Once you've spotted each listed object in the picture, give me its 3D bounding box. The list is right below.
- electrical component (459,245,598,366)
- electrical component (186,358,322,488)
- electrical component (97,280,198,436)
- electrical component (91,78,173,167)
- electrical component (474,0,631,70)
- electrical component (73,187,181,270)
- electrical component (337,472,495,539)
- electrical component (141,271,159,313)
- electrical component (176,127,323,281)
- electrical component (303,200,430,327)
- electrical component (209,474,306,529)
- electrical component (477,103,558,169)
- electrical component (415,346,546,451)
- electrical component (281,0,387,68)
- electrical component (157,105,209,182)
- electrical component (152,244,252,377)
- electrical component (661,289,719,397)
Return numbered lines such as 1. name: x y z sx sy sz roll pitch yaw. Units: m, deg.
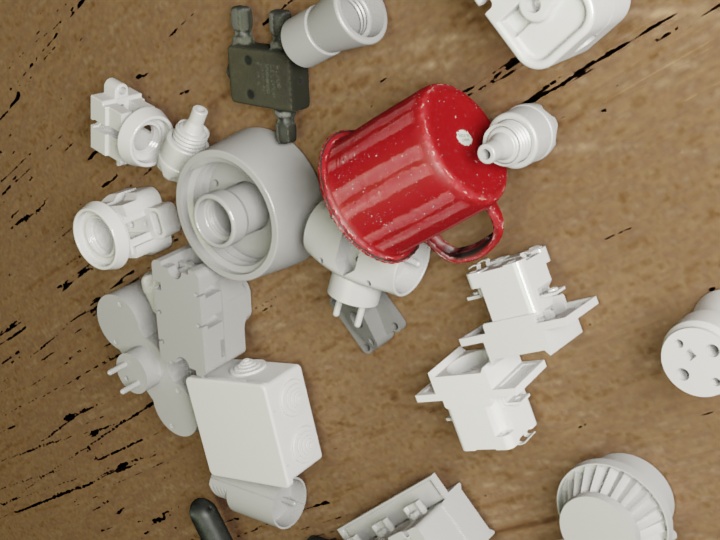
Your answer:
1. electrical component: 0.101 0.021 0.673 0.081 0.042 0.063 -16 98 41
2. electrical component: -0.083 0.119 0.861 0.100 0.048 0.099 0 110 39
3. electrical component: -0.178 0.080 0.902 0.052 0.074 0.138 -39 84 42
4. electrical component: -0.178 -0.109 0.835 0.055 0.048 0.066 31 126 34
5. electrical component: 0.097 -0.161 0.580 0.095 0.059 0.054 55 132 5
6. electrical component: -0.195 -0.034 0.875 0.078 0.057 0.058 0 110 39
7. electrical component: 0.033 0.212 0.801 0.078 0.063 0.121 55 132 5
8. electrical component: -0.155 0.028 0.886 0.035 0.035 0.061 -12 105 41
9. electrical component: -0.086 -0.044 0.781 0.108 0.060 0.108 17 119 33
10. electrical component: 0.000 0.000 0.738 0.077 0.043 0.079 25 111 28
11. electrical component: -0.090 0.184 0.899 0.081 0.043 0.043 10 116 35
12. electrical component: 0.089 -0.075 0.625 0.035 0.061 0.035 17 119 32
13. electrical component: 0.084 0.085 0.717 0.081 0.042 0.063 -11 106 42
14. electrical component: -0.020 -0.156 0.691 0.065 0.044 0.044 -16 99 47
15. electrical component: -0.129 -0.096 0.809 0.035 0.035 0.061 41 127 17
16. electrical component: -0.123 0.028 0.846 0.050 0.056 0.089 16 119 32
17. electrical component: 0.197 0.040 0.596 0.045 0.055 0.045 17 120 32
